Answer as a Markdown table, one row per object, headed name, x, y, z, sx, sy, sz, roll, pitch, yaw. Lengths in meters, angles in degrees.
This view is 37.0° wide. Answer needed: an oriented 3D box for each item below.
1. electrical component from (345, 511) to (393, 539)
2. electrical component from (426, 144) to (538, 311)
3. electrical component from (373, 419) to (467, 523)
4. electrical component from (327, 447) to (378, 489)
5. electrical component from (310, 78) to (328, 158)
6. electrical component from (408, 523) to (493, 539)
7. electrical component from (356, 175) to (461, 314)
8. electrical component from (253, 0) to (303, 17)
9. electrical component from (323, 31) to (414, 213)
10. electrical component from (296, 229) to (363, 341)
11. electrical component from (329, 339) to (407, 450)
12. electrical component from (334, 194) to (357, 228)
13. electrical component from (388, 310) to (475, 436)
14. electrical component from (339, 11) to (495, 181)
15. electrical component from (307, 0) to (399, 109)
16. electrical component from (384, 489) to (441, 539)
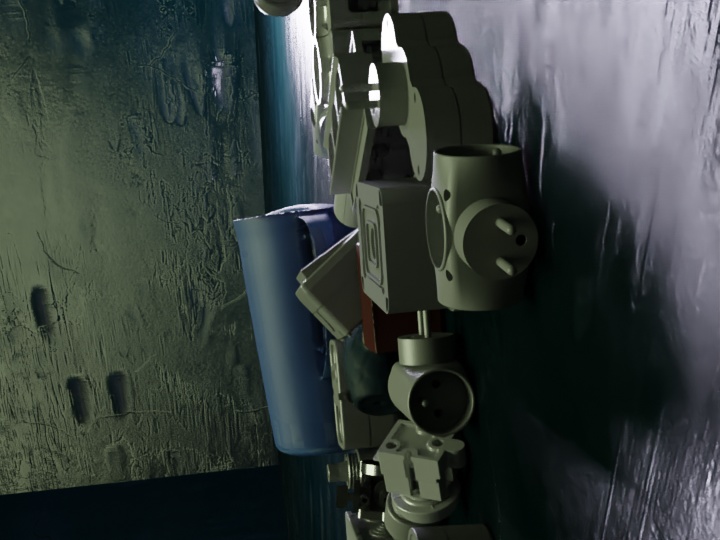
| name | x | y | z | sx | sy | sz | roll | pitch | yaw |
| --- | --- | --- | --- | --- | --- | --- | --- | --- | --- |
| electrical component | 0.018 | 0.281 | 1.019 | 0.100 | 0.048 | 0.099 | -142 | 48 | -80 |
| electrical component | 0.062 | -0.018 | 0.522 | 0.079 | 0.044 | 0.077 | -125 | 31 | -73 |
| electrical component | 0.043 | 0.137 | 0.731 | 0.048 | 0.066 | 0.055 | -49 | -44 | -51 |
| electrical component | -0.001 | 0.196 | 1.056 | 0.043 | 0.062 | 0.043 | 176 | 90 | -83 |
| electrical component | -0.024 | -0.149 | 1.080 | 0.079 | 0.043 | 0.077 | -111 | 18 | -62 |
| electrical component | 0.058 | 0.186 | 0.669 | 0.055 | 0.047 | 0.055 | 175 | 90 | -82 |
| electrical component | 0.035 | -0.019 | 0.674 | 0.113 | 0.057 | 0.078 | -140 | 45 | -79 |
| electrical component | -0.063 | -0.225 | 0.842 | 0.062 | 0.043 | 0.043 | 158 | 107 | -80 |
| electrical component | 0.010 | -0.105 | 0.780 | 0.121 | 0.063 | 0.078 | 102 | 161 | -65 |
| electrical component | 0.000 | 0.000 | 0.827 | 0.061 | 0.096 | 0.062 | 46 | 170 | 0 |
| electrical component | 0.008 | 0.106 | 0.943 | 0.054 | 0.059 | 0.095 | 169 | 96 | -82 |
| electrical component | 0.001 | -0.077 | 0.943 | 0.081 | 0.043 | 0.043 | 98 | 165 | -57 |
| electrical component | 0.044 | 0.063 | 0.706 | 0.077 | 0.043 | 0.079 | -165 | 71 | -82 |
| electrical component | 0.026 | -0.103 | 0.625 | 0.138 | 0.074 | 0.052 | -104 | 12 | -49 |
| electrical component | -0.008 | -0.209 | 0.853 | 0.089 | 0.062 | 0.150 | -171 | 76 | -82 |
| electrical component | 0.041 | 0.175 | 0.806 | 0.043 | 0.043 | 0.062 | -103 | 12 | -47 |
